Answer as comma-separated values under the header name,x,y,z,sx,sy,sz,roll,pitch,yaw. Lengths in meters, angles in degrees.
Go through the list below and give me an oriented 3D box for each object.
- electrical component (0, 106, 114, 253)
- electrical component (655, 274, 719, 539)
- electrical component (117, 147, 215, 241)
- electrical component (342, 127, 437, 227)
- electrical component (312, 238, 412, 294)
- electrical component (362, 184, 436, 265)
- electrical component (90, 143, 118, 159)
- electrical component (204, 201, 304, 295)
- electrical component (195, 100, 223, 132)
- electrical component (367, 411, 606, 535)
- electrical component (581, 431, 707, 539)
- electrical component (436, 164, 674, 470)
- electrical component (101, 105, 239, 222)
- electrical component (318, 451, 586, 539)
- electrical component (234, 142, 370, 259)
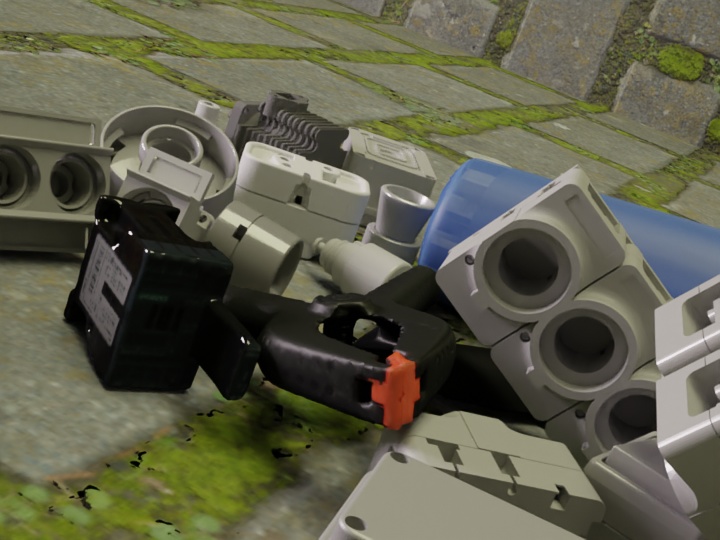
name,x,y,z,sx,sy,sz,roll,pitch,yaw
electrical component,-0.208,-0.051,0.599,0.121,0.078,0.063,2,1,-44
electrical component,0.203,0.098,0.475,0.186,0.060,0.105,47,31,-16
electrical component,-0.116,-0.024,0.626,0.042,0.081,0.064,25,-4,12
electrical component,0.018,-0.077,0.945,0.078,0.057,0.113,17,18,-9
electrical component,0.000,0.000,0.727,0.078,0.040,0.040,30,20,29
electrical component,0.029,-0.032,0.828,0.045,0.055,0.045,18,18,-6
electrical component,-0.170,-0.075,0.762,0.044,0.044,0.065,29,24,24
electrical component,-0.066,-0.007,0.656,0.047,0.055,0.055,27,19,9
electrical component,-0.128,-0.102,0.851,0.043,0.062,0.043,19,18,-6
electrical component,0.051,0.099,0.474,0.089,0.050,0.055,14,19,-16
electrical component,0.145,0.116,0.511,0.062,0.061,0.096,32,21,31
electrical component,0.121,0.033,0.576,0.150,0.089,0.061,54,20,-4
electrical component,-0.128,-0.059,0.709,0.099,0.064,0.099,13,45,-13
electrical component,0.039,0.122,0.384,0.113,0.057,0.078,24,18,11
electrical component,-0.047,-0.048,0.784,0.095,0.059,0.053,18,18,-7
